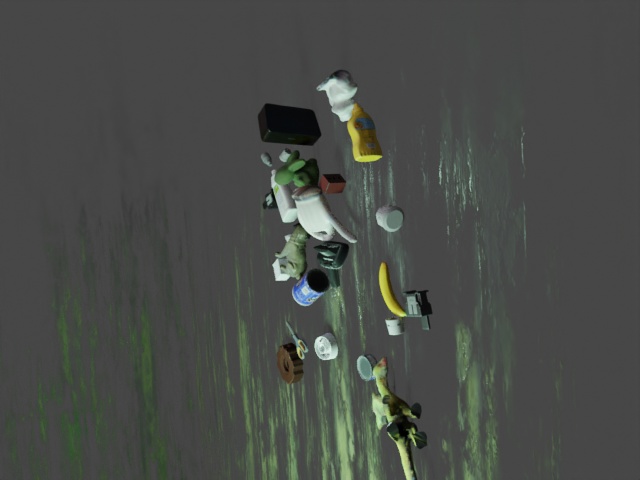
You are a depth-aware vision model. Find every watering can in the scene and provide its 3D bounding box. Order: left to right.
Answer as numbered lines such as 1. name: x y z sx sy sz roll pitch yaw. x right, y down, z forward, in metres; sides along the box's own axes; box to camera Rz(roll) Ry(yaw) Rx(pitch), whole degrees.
1. watering can: 0.006 -0.095 1.891 0.348 0.105 0.221 10 127 57

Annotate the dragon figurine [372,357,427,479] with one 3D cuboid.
1. dragon figurine: 0.238 0.594 1.675 0.241 0.122 0.412 150 114 -75

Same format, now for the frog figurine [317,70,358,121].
1. frog figurine: 0.080 -0.494 1.759 0.158 0.125 0.136 49 141 -12
